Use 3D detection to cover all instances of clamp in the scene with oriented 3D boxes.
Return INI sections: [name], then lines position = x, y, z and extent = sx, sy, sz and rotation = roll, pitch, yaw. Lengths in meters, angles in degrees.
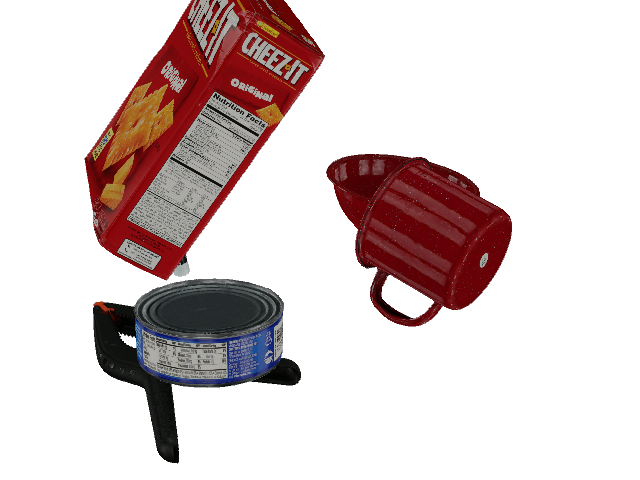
[clamp]
position = -0.133, 0.112, 0.998
extent = 0.164, 0.036, 0.210
rotation = -22, 42, -37

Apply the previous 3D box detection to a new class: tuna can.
[tuna can]
position = -0.064, 0.052, 0.615
extent = 0.086, 0.034, 0.086
rotation = 1, 18, 0

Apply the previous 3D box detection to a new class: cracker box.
[cracker box]
position = -0.101, -0.101, 0.840
extent = 0.072, 0.214, 0.164
rotation = 28, 18, -27

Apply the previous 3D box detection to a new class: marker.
[marker]
position = -0.168, -0.014, 1.198
extent = 0.020, 0.121, 0.020
rotation = -7, 31, 4

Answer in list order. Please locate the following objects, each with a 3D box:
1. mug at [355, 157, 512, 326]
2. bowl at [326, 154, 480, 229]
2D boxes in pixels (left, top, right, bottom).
[mug]
position = 0.079, 0.008, 0.779
extent = 0.082, 0.117, 0.093
rotation = 32, 6, 27
[bowl]
position = 0.083, -0.039, 1.118
extent = 0.162, 0.055, 0.162
rotation = 7, 23, -3
